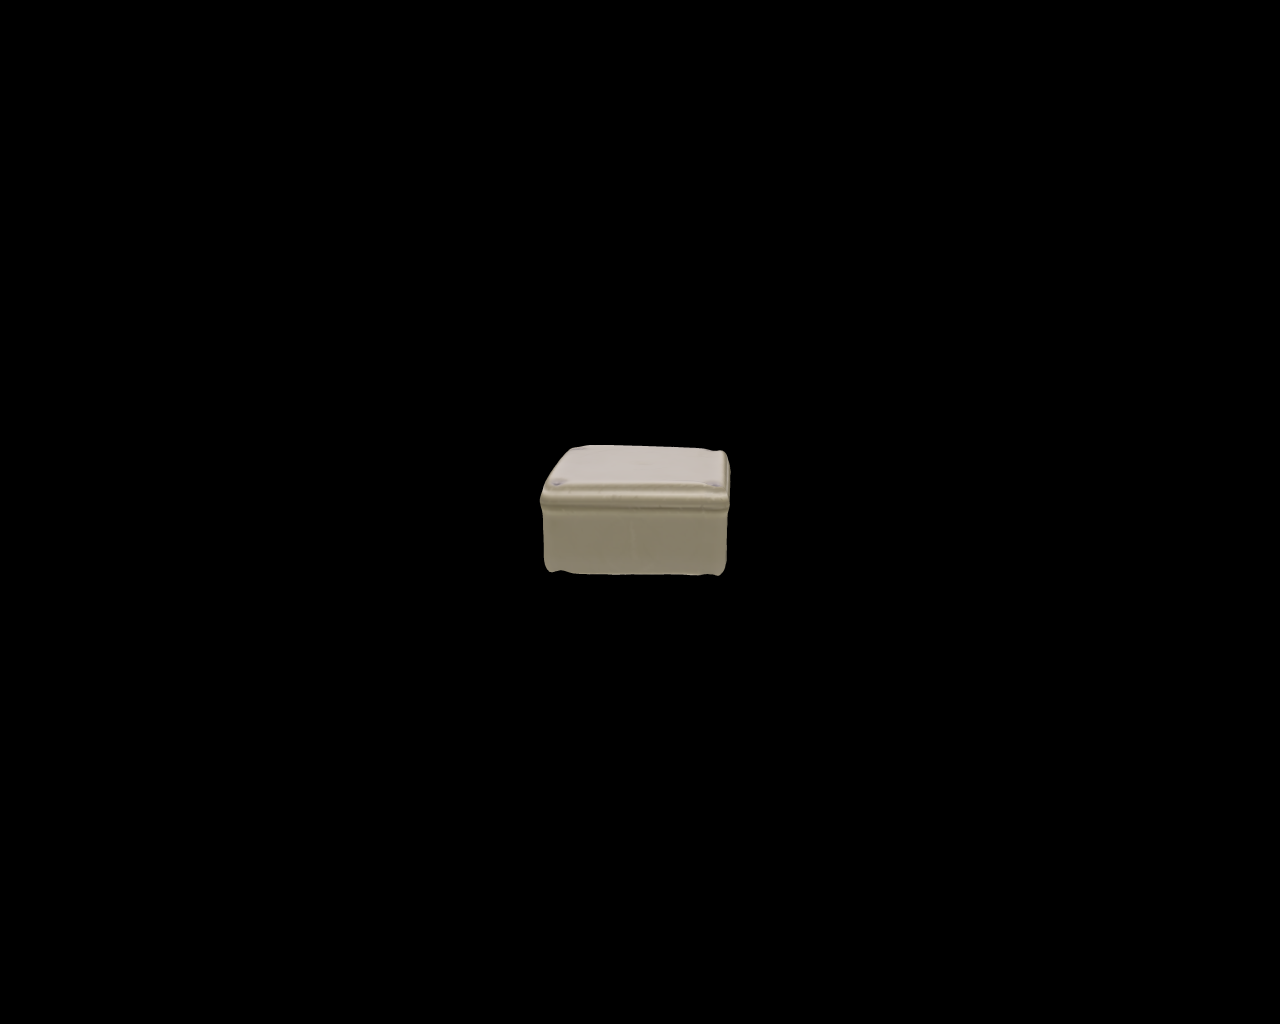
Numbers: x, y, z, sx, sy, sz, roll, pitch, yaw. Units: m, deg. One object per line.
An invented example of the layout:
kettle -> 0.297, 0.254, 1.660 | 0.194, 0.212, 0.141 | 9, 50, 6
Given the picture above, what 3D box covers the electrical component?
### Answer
electrical component -> 0.001, -0.003, 0.650 | 0.109, 0.056, 0.109 | 1, 16, 5
